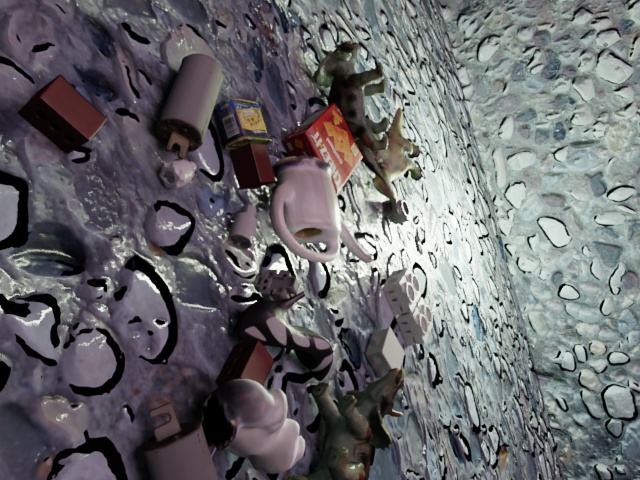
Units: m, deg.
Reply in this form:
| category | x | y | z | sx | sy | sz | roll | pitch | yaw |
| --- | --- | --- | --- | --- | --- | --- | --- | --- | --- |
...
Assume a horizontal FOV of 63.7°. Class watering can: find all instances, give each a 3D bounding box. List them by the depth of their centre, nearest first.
| category | x | y | z | sx | sy | sz | roll | pitch | yaw |
| --- | --- | --- | --- | --- | --- | --- | --- | --- | --- |
| watering can | 0.003 | -0.055 | 1.099 | 0.103 | 0.227 | 0.346 | -19 | -19 | 31 |

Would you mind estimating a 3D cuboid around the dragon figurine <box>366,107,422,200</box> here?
| category | x | y | z | sx | sy | sz | roll | pitch | yaw |
| --- | --- | --- | --- | --- | --- | --- | --- | --- | --- |
| dragon figurine | 0.198 | -0.282 | 1.516 | 0.121 | 0.419 | 0.239 | -16 | -31 | 26 |

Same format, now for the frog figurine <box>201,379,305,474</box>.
| category | x | y | z | sx | sy | sz | roll | pitch | yaw |
| --- | --- | --- | --- | --- | --- | --- | --- | --- | --- |
| frog figurine | -0.086 | 0.267 | 0.739 | 0.158 | 0.135 | 0.125 | 19 | 28 | -34 |
